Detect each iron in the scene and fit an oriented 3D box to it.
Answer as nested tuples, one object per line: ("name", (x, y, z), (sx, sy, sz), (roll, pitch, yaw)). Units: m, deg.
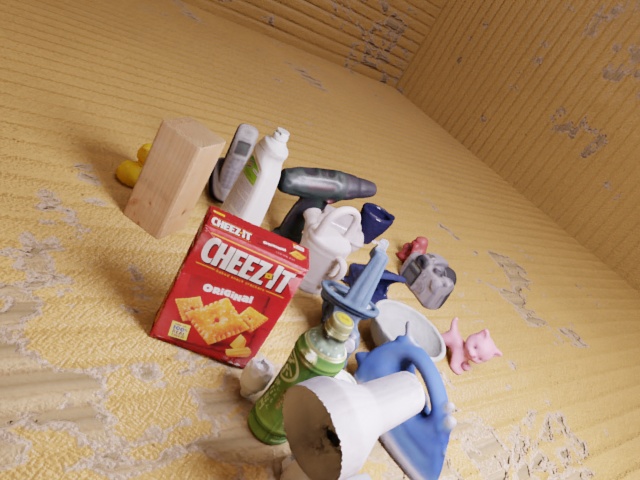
("iron", (0.160, 0.263, 0.946), (0.119, 0.141, 0.257), (13, 31, -35))

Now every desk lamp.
("desk lamp", (0.030, 0.255, 0.729), (0.204, 0.213, 0.117), (4, 37, -46))

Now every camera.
("camera", (0.297, 0.096, 1.453), (0.137, 0.100, 0.142), (11, 32, -37))

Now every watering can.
("watering can", (0.009, 0.004, 1.180), (0.172, 0.194, 0.101), (42, 27, 21))

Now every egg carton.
("egg carton", (0.038, -0.029, 1.420), (0.151, 0.069, 0.107), (24, 26, -18))

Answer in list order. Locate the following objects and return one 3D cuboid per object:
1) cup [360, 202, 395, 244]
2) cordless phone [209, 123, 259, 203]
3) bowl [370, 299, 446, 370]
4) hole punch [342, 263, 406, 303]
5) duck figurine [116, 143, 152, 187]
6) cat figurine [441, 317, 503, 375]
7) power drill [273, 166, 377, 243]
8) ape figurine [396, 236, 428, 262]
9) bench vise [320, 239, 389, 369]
("cup", (0.142, -0.038, 1.524), (0.118, 0.095, 0.091), (4, 37, -46))
("cordless phone", (-0.163, -0.166, 1.302), (0.148, 0.185, 0.094), (11, 32, -38))
("bowl", (0.162, 0.200, 1.141), (0.168, 0.074, 0.167), (26, 26, -13))
("hole punch", (0.119, 0.085, 1.281), (0.109, 0.091, 0.101), (11, 32, -38))
("duck figurine", (-0.363, -0.159, 1.176), (0.077, 0.086, 0.105), (39, 26, 14))
("cat figurine", (0.319, 0.223, 1.229), (0.067, 0.117, 0.127), (-2, 42, -50))
("power drill", (-0.009, -0.072, 1.279), (0.230, 0.208, 0.075), (15, 30, -32))
("ape figurine", (0.257, 0.028, 1.541), (0.076, 0.092, 0.078), (32, 25, 0))
("bench vise", (0.072, 0.115, 1.021), (0.122, 0.219, 0.207), (19, 28, -26))
